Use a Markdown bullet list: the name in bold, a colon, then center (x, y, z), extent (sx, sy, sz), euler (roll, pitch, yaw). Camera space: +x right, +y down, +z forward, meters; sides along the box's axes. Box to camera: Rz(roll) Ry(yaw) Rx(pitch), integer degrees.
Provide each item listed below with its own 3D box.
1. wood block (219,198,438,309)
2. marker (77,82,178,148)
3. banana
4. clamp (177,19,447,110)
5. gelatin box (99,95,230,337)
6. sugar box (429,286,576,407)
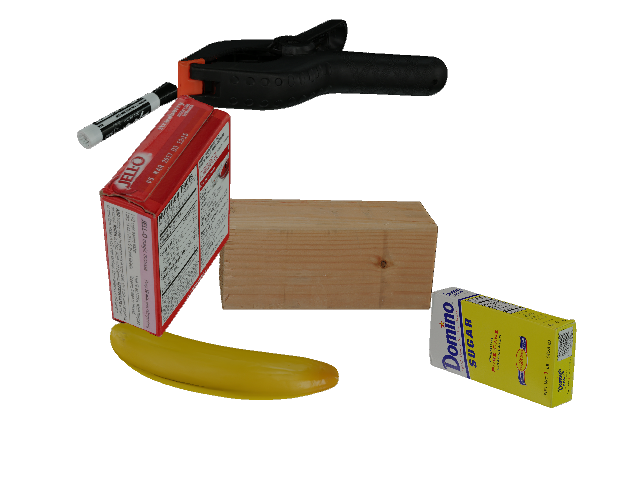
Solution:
- **wood block**: center (0.004, 0.014, 1.067), extent (0.206, 0.091, 0.090), euler (1, 19, -8)
- **marker**: center (-0.180, -0.121, 1.015), extent (0.020, 0.020, 0.120), euler (0, 29, 44)
- **banana**: center (-0.087, 0.089, 0.808), extent (0.198, 0.037, 0.069), euler (13, 28, 22)
- **clamp**: center (-0.018, -0.114, 0.683), extent (0.171, 0.039, 0.120), euler (-7, 22, -27)
- **gelatin box**: center (-0.071, -0.011, 0.497), extent (0.030, 0.089, 0.073), euler (20, 49, 13)
- **sugar box**: center (0.200, 0.117, 1.197), extent (0.048, 0.093, 0.177), euler (-12, 18, -44)
